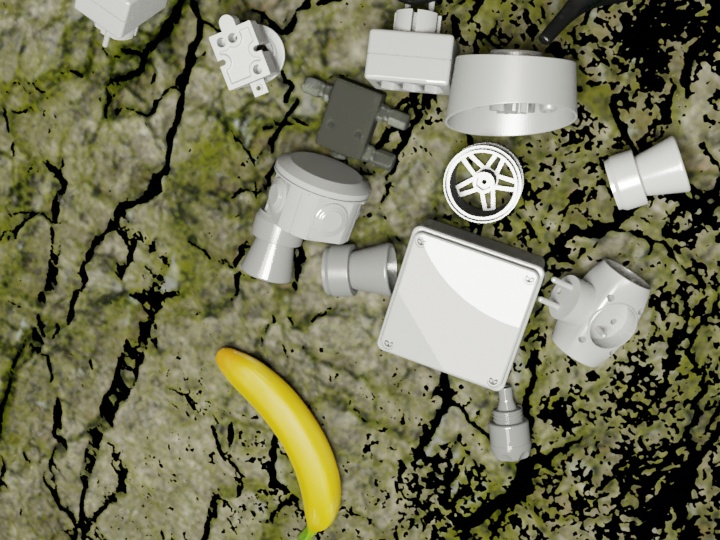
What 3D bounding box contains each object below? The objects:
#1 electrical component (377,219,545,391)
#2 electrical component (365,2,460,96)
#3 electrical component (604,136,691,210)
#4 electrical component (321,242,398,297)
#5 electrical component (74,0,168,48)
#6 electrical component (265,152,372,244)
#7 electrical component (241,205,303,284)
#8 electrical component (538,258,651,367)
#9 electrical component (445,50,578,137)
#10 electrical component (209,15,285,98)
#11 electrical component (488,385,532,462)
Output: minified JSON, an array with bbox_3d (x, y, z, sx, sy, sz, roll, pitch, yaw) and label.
[{"bbox_3d":[0.083,0.027,0.873,0.109,0.056,0.108,19,106,8],"label":"electrical component"},{"bbox_3d":[0.044,-0.181,0.841,0.066,0.047,0.076,7,90,11],"label":"electrical component"},{"bbox_3d":[0.220,-0.073,0.825,0.055,0.045,0.045,-18,98,16],"label":"electrical component"},{"bbox_3d":[0.000,0.000,0.892,0.055,0.045,0.045,-1,102,14],"label":"electrical component"},{"bbox_3d":[-0.196,-0.215,0.882,0.047,0.065,0.076,35,137,3],"label":"electrical component"},{"bbox_3d":[-0.035,-0.060,0.869,0.080,0.080,0.051,23,112,7],"label":"electrical component"},{"bbox_3d":[-0.072,-0.022,0.904,0.045,0.045,0.055,20,106,8],"label":"electrical component"},{"bbox_3d":[0.177,0.028,0.849,0.079,0.044,0.077,22,109,-25],"label":"electrical component"},{"bbox_3d":[0.115,-0.132,0.811,0.099,0.099,0.064,5,97,12],"label":"electrical component"},{"bbox_3d":[-0.088,-0.173,0.867,0.048,0.055,0.066,-19,98,16],"label":"electrical component"},{"bbox_3d":[0.124,0.127,0.898,0.035,0.035,0.061,-5,99,14],"label":"electrical component"}]
